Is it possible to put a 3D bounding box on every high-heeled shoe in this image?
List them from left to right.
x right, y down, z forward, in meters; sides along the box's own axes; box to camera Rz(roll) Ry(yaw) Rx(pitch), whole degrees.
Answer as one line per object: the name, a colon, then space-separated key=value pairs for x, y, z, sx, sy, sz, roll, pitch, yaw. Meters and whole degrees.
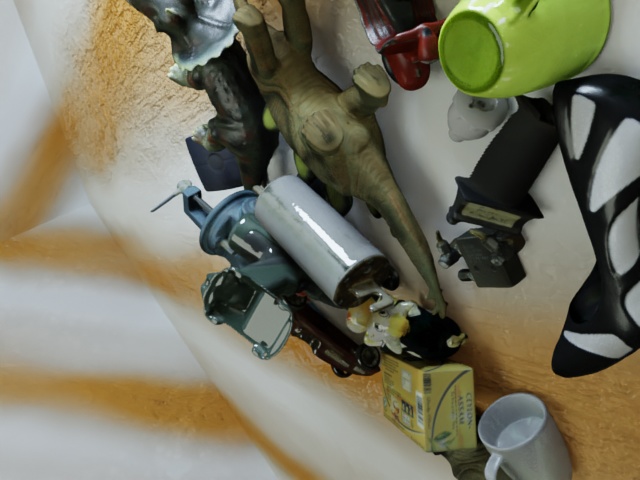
high-heeled shoe: x=0.198 y=0.003 z=0.417 sx=0.145 sy=0.086 sz=0.248 roll=31 pitch=128 yaw=15

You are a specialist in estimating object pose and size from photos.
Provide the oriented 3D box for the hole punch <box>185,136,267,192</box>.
hole punch: x=-0.166 y=-0.146 z=0.947 sx=0.116 sy=0.092 sz=0.142 roll=9 pitch=121 yaw=54

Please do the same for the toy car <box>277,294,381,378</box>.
toy car: x=-0.002 y=0.137 z=0.766 sx=0.202 sy=0.053 sz=0.089 roll=41 pitch=143 yaw=-9

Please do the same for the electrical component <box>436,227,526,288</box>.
electrical component: x=0.166 y=0.017 z=0.557 sx=0.102 sy=0.045 sz=0.078 roll=2 pitch=117 yaw=61

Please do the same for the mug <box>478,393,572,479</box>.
mug: x=0.237 y=0.251 z=0.612 sx=0.107 sy=0.109 sz=0.081 roll=53 pitch=147 yaw=-15

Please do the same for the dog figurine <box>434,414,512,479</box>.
dog figurine: x=0.198 y=0.330 z=0.691 sx=0.191 sy=0.172 sz=0.121 roll=34 pitch=134 yaw=31

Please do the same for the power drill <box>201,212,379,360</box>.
power drill: x=-0.030 y=0.057 z=0.650 sx=0.232 sy=0.207 sz=0.086 roll=34 pitch=120 yaw=8

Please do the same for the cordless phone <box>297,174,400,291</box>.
cordless phone: x=0.033 y=-0.005 z=0.744 sx=0.184 sy=0.089 sz=0.146 roll=36 pitch=156 yaw=23

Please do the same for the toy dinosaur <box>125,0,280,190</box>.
toy dinosaur: x=-0.124 y=-0.195 z=0.779 sx=0.192 sy=0.131 sz=0.404 roll=30 pitch=150 yaw=60

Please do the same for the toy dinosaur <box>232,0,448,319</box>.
toy dinosaur: x=0.017 y=-0.118 z=0.609 sx=0.471 sy=0.105 sz=0.198 roll=59 pitch=171 yaw=12

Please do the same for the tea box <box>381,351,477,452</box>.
tea box: x=0.136 y=0.201 z=0.699 sx=0.169 sy=0.068 sz=0.098 roll=167 pitch=102 yaw=-80

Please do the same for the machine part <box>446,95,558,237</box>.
machine part: x=0.166 y=-0.058 z=0.462 sx=0.084 sy=0.039 sz=0.138 roll=15 pitch=136 yaw=2

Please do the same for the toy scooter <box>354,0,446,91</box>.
toy scooter: x=0.065 y=-0.205 z=0.440 sx=0.135 sy=0.075 sz=0.183 roll=-99 pitch=-11 yaw=-62

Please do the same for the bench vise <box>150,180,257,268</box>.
bench vise: x=-0.149 y=-0.006 z=0.862 sx=0.241 sy=0.129 sz=0.223 roll=39 pitch=148 yaw=22

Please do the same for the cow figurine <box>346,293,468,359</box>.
cow figurine: x=0.107 y=0.108 z=0.647 sx=0.098 sy=0.167 sz=0.068 roll=15 pitch=88 yaw=41

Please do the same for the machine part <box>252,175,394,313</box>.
machine part: x=-0.001 y=-0.002 z=0.621 sx=0.243 sy=0.079 sz=0.079 roll=43 pitch=150 yaw=36
